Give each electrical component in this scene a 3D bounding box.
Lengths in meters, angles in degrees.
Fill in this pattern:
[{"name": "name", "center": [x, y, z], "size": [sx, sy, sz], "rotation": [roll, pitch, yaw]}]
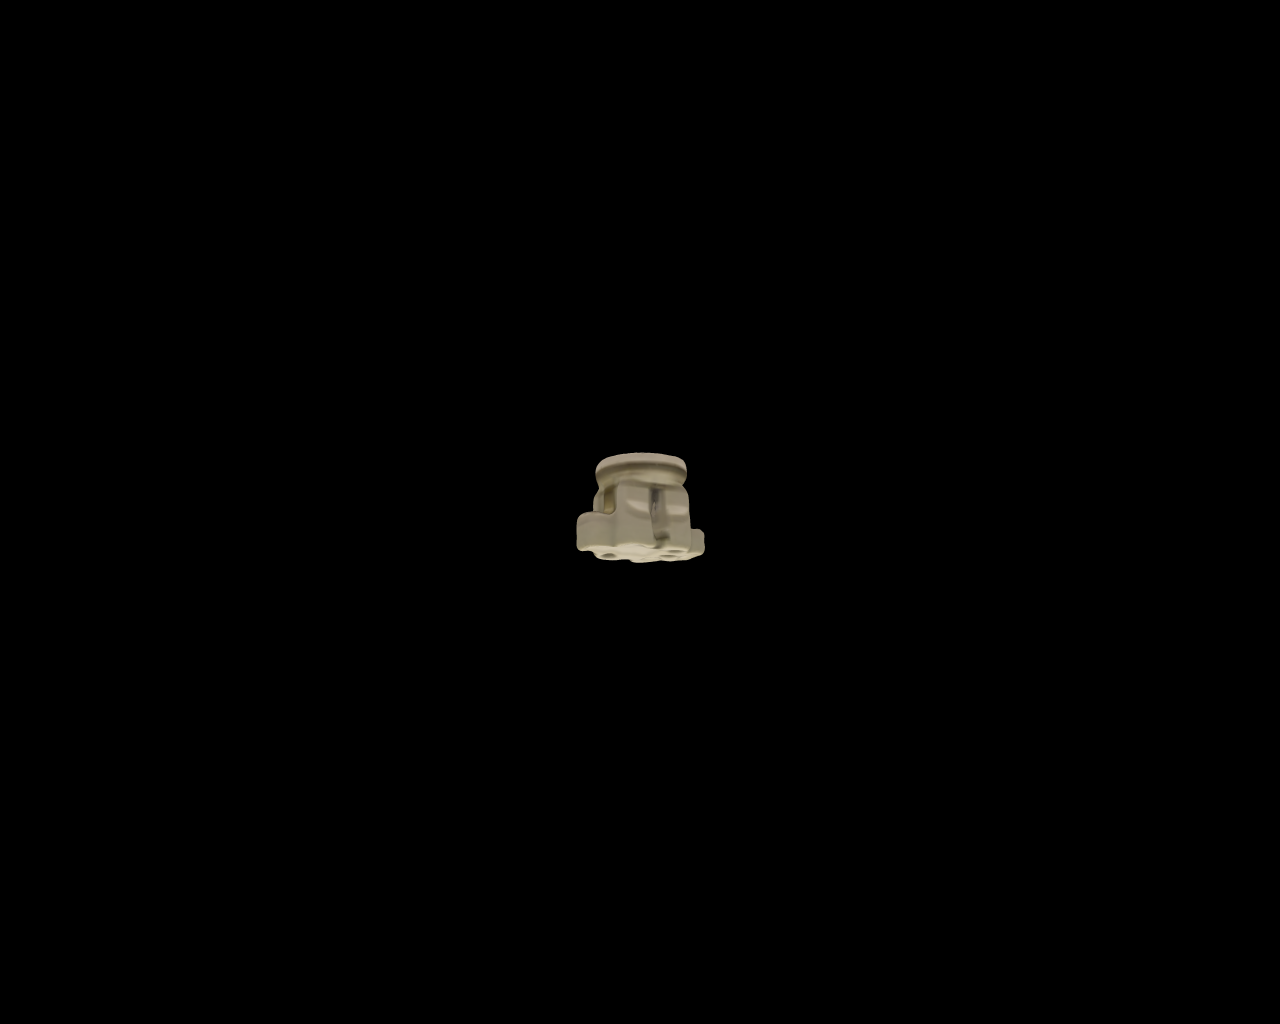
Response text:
[{"name": "electrical component", "center": [0.001, -0.003, 0.650], "size": [0.078, 0.057, 0.058], "rotation": [7, -15, -26]}]
